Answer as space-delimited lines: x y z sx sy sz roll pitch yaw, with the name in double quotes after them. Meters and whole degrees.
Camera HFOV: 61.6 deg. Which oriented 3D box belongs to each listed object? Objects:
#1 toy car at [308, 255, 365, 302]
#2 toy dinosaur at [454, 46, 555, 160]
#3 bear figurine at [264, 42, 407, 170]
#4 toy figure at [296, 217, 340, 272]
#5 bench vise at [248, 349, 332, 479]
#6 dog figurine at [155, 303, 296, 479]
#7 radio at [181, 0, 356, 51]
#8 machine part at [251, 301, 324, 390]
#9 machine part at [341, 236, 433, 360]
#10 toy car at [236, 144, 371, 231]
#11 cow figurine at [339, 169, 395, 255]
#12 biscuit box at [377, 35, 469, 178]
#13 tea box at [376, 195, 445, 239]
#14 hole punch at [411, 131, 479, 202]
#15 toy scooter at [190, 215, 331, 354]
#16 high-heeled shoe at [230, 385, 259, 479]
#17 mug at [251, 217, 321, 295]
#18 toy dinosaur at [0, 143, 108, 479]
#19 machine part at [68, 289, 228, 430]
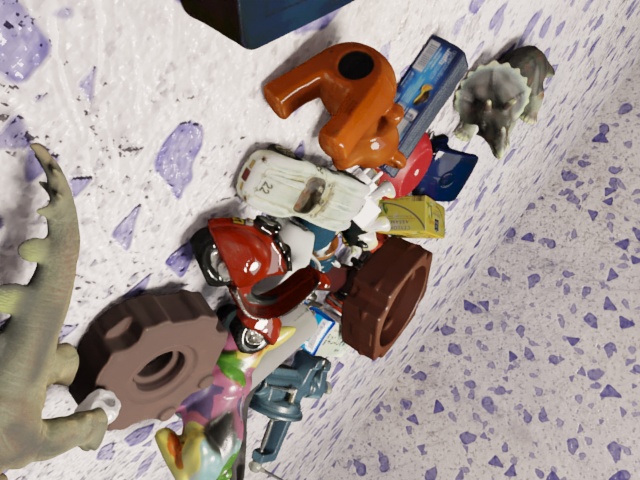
0.024 0.064 0.954 0.202 0.053 0.089 13 101 -61 "toy car"
0.381 -0.304 1.050 0.405 0.131 0.192 -48 158 -28 "toy dinosaur"
0.031 -0.127 0.616 0.132 0.120 0.195 -44 162 -12 "bear figurine"
0.000 -0.001 0.801 0.058 0.064 0.154 -59 161 -24 "toy figure"
-0.072 0.330 1.045 0.223 0.129 0.240 25 83 -60 "bench vise"
-0.119 0.194 0.720 0.219 0.192 0.108 -39 152 5 "dog figurine"
-0.005 -0.250 0.417 0.229 0.073 0.131 -38 154 -29 "radio"
-0.086 0.168 0.864 0.243 0.079 0.079 -38 153 -34 "machine part"
0.124 0.107 1.015 0.201 0.087 0.200 -43 148 -33 "machine part"
-0.012 -0.058 0.655 0.201 0.056 0.073 13 114 -45 "toy car"
0.060 -0.030 0.865 0.098 0.068 0.167 -27 145 -21 "cow figurine"
0.137 -0.194 0.792 0.202 0.059 0.062 -55 157 6 "biscuit box"
0.175 -0.040 1.020 0.169 0.098 0.068 7 84 -64 "tea box"
0.229 -0.132 1.031 0.116 0.092 0.142 -19 144 -48 "hole punch"
-0.061 0.040 0.629 0.135 0.075 0.183 -24 119 -8 "toy scooter"
-0.119 0.290 0.887 0.248 0.145 0.086 -49 158 -5 "high-heeled shoe"
-0.043 0.029 0.717 0.109 0.081 0.107 22 100 -26 "mug"
-0.277 0.146 0.429 0.471 0.105 0.198 -60 154 6 "toy dinosaur"
-0.189 0.136 0.608 0.179 0.056 0.179 -30 143 -26 "machine part"
